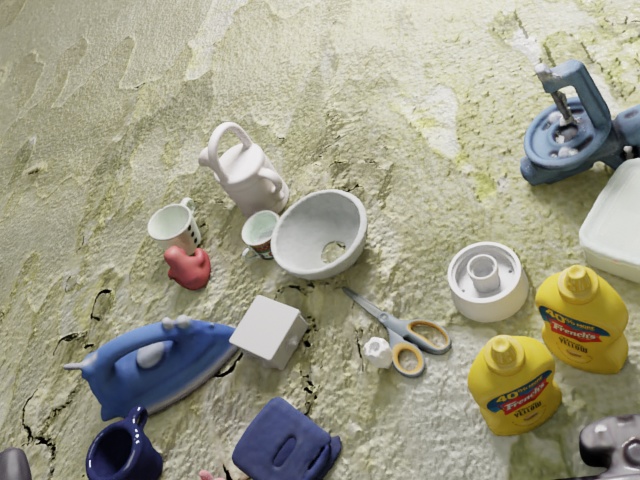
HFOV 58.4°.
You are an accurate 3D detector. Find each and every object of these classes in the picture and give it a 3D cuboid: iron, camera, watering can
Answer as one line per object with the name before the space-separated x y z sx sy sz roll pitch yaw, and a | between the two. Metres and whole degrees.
iron | -0.257 0.175 0.895 0.258 0.142 0.118 -29 48 5
camera | 0.284 0.258 0.585 0.136 0.101 0.143 -14 51 18
watering can | -0.146 -0.127 1.032 0.172 0.195 0.101 -5 54 24

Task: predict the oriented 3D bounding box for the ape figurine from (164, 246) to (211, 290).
ape figurine | -0.242 0.043 1.021 0.077 0.092 0.076 -24 48 9

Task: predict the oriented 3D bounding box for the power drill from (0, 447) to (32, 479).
power drill | -0.340 0.398 0.723 0.075 0.209 0.229 -24 48 9

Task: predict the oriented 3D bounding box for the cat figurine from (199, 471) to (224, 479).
cat figurine | -0.152 0.357 0.720 0.067 0.118 0.128 -3 55 25

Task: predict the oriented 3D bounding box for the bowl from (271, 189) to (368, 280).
bowl | 0.009 0.003 0.936 0.167 0.075 0.167 -14 51 18

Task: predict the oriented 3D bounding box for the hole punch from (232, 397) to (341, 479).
hole punch | -0.042 0.275 0.745 0.100 0.091 0.109 24 69 38

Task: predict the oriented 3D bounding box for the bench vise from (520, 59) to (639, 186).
bench vise | 0.373 -0.178 0.790 0.207 0.220 0.121 -26 48 8

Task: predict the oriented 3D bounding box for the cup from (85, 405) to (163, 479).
cup | -0.268 0.308 0.831 0.091 0.095 0.118 4 58 29
